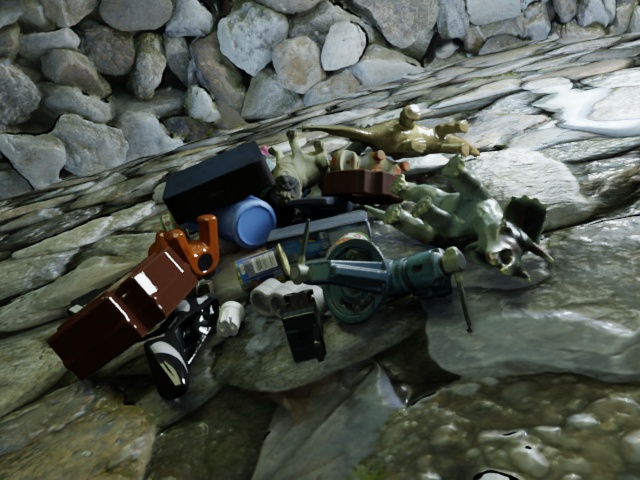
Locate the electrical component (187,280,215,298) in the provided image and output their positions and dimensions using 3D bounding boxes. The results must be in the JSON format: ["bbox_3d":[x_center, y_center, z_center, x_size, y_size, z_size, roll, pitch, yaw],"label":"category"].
[{"bbox_3d":[-0.238,0.099,0.980,0.102,0.045,0.078,-8,-6,10],"label":"electrical component"}]

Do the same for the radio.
[{"bbox_3d":[-0.221,-0.129,1.168,0.230,0.073,0.131,-22,31,0],"label":"radio"}]

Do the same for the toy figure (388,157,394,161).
[{"bbox_3d":[0.170,-0.209,1.446,0.064,0.057,0.154,-13,25,30],"label":"toy figure"}]

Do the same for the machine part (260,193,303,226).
[{"bbox_3d":[-0.095,-0.064,1.253,0.139,0.084,0.039,20,17,39],"label":"machine part"}]

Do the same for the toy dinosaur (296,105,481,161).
[{"bbox_3d":[0.184,-0.240,1.276,0.471,0.105,0.199,7,-6,-26],"label":"toy dinosaur"}]

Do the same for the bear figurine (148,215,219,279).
[{"bbox_3d":[-0.299,0.012,1.123,0.196,0.131,0.120,15,34,42],"label":"bear figurine"}]

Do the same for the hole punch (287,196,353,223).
[{"bbox_3d":[0.003,-0.059,1.147,0.142,0.092,0.116,-4,20,35],"label":"hole punch"}]

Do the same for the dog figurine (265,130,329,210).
[{"bbox_3d":[-0.043,-0.134,1.248,0.172,0.190,0.121,14,-35,-25],"label":"dog figurine"}]

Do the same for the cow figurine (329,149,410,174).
[{"bbox_3d":[0.104,-0.168,1.265,0.195,0.085,0.127,11,-9,-41],"label":"cow figurine"}]

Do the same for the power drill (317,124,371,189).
[{"bbox_3d":[0.074,-0.207,1.414,0.207,0.086,0.232,-48,15,4],"label":"power drill"}]

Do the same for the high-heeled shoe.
[{"bbox_3d":[-0.178,0.146,0.772,0.145,0.086,0.249,-21,21,-25],"label":"high-heeled shoe"}]

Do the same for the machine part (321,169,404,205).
[{"bbox_3d":[0.093,-0.113,1.160,0.179,0.056,0.179,3,-4,0],"label":"machine part"}]

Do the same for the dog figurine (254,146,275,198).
[{"bbox_3d":[-0.184,-0.162,1.382,0.191,0.108,0.219,-53,-10,29],"label":"dog figurine"}]

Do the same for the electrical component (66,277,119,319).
[{"bbox_3d":[-0.396,0.127,0.994,0.134,0.058,0.115,-32,25,-35],"label":"electrical component"}]

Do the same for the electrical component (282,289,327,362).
[{"bbox_3d":[-0.020,0.125,0.727,0.048,0.074,0.119,-13,24,4],"label":"electrical component"}]

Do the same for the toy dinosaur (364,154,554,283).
[{"bbox_3d":[0.217,-0.030,0.878,0.131,0.192,0.405,-56,13,-4],"label":"toy dinosaur"}]

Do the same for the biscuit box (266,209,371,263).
[{"bbox_3d":[-0.002,-0.003,1.046,0.203,0.059,0.063,-11,23,9],"label":"biscuit box"}]

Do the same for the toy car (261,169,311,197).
[{"bbox_3d":[-0.098,-0.122,1.357,0.103,0.109,0.161,-33,5,24],"label":"toy car"}]

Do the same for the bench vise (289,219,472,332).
[{"bbox_3d":[0.069,0.051,0.725,0.224,0.128,0.240,-4,-11,44],"label":"bench vise"}]

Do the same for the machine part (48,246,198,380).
[{"bbox_3d":[-0.305,0.107,0.839,0.201,0.087,0.201,-33,11,18],"label":"machine part"}]
